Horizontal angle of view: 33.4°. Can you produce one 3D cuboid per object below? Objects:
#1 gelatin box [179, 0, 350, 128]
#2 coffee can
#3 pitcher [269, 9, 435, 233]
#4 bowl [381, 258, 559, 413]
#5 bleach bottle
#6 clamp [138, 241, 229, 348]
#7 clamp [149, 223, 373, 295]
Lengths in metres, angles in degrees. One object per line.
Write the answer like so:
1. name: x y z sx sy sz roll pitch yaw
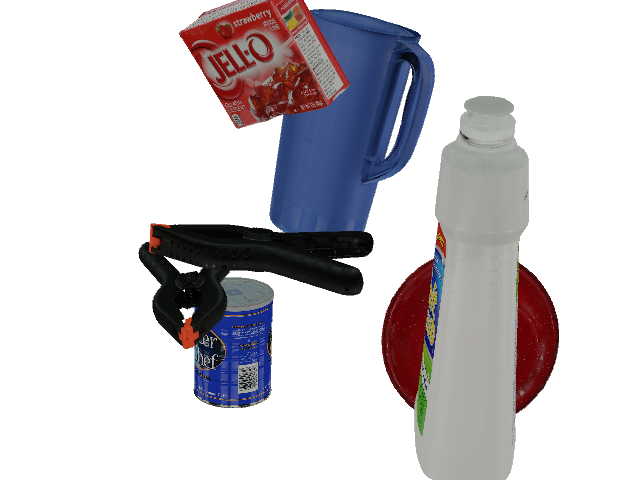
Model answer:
1. gelatin box: -0.036 -0.112 0.657 0.089 0.073 0.030 -6 33 45
2. coffee can: -0.113 0.130 1.377 0.103 0.140 0.103 2 19 -1
3. pitcher: 0.026 -0.120 1.147 0.145 0.243 0.149 10 18 -7
4. bowl: 0.137 0.091 0.925 0.162 0.162 0.055 0 6 -6
5. bleach bottle: 0.096 0.029 0.667 0.068 0.251 0.102 2 30 4
6. clamp: -0.131 0.048 1.158 0.120 0.039 0.171 -14 40 -5
7. clamp: -0.052 0.011 0.961 0.210 0.036 0.164 5 12 -2
